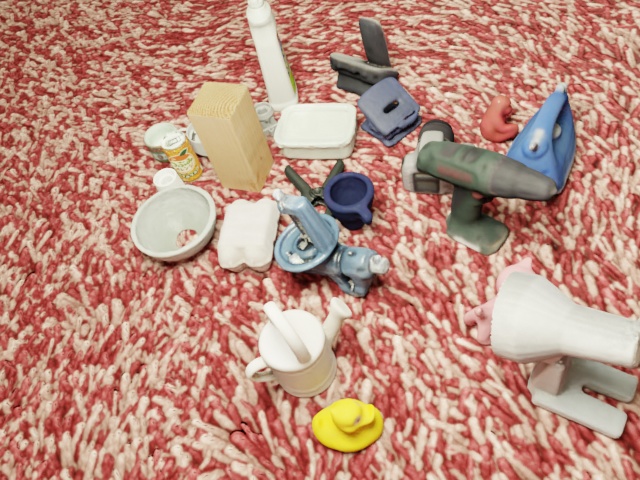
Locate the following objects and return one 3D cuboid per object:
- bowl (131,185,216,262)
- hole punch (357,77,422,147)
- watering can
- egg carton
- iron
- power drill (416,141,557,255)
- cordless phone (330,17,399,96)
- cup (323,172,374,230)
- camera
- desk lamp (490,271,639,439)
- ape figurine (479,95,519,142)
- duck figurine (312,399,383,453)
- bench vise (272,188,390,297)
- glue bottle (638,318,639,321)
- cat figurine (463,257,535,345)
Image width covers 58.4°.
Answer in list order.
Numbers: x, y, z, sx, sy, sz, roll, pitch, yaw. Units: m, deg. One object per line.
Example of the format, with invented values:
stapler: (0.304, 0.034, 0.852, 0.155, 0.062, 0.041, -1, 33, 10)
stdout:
bowl: (-0.269, -0.020, 1.096, 0.167, 0.075, 0.167, -6, 55, 8)
hole punch: (0.143, -0.263, 1.164, 0.109, 0.091, 0.100, -39, 57, -15)
watering can: (-0.034, 0.149, 0.855, 0.100, 0.194, 0.173, 28, 66, 27)
egg carton: (-0.130, -0.010, 1.063, 0.107, 0.069, 0.150, -1, 56, 11)
iron: (0.409, -0.201, 1.033, 0.118, 0.142, 0.258, 18, 62, 23)
power drill: (0.264, -0.070, 0.933, 0.228, 0.209, 0.076, 30, 67, 28)
cordless phone: (0.087, -0.403, 1.215, 0.147, 0.185, 0.094, 22, 63, 25)
cup: (0.064, -0.054, 1.035, 0.092, 0.095, 0.117, -30, 55, -9)
camera: (0.229, -0.166, 1.073, 0.143, 0.101, 0.137, 5, 57, 15)
desk lamp: (0.332, 0.147, 0.766, 0.202, 0.214, 0.118, 20, 63, 24)
ape figurine: (0.347, -0.239, 1.103, 0.076, 0.092, 0.078, -7, 55, 7)
duck figurine: (0.037, 0.260, 0.831, 0.104, 0.086, 0.077, -8, 55, 7)
bench vise: (0.010, -0.007, 0.937, 0.207, 0.220, 0.121, 0, 56, 12)
glue bottle: (0.461, 0.110, 0.789, 0.037, 0.173, 0.078, 31, 67, 29)
cat figurine: (0.284, 0.088, 0.876, 0.128, 0.118, 0.067, -31, 55, -10)
